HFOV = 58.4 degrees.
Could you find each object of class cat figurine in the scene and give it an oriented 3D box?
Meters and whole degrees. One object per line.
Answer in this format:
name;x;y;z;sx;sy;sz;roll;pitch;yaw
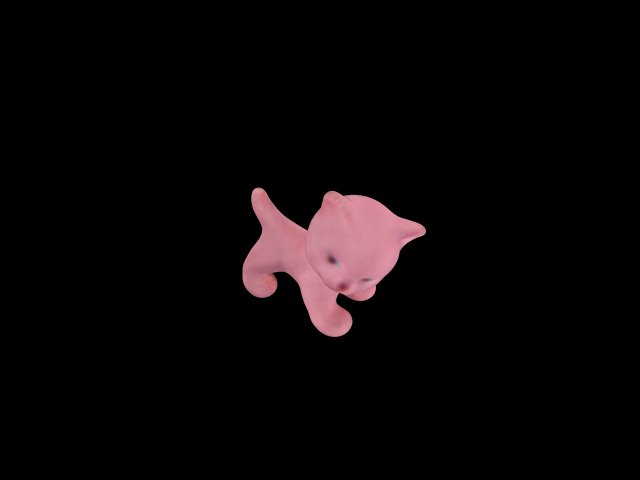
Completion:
cat figurine;0.004;0.001;0.400;0.127;0.118;0.067;24;50;22
